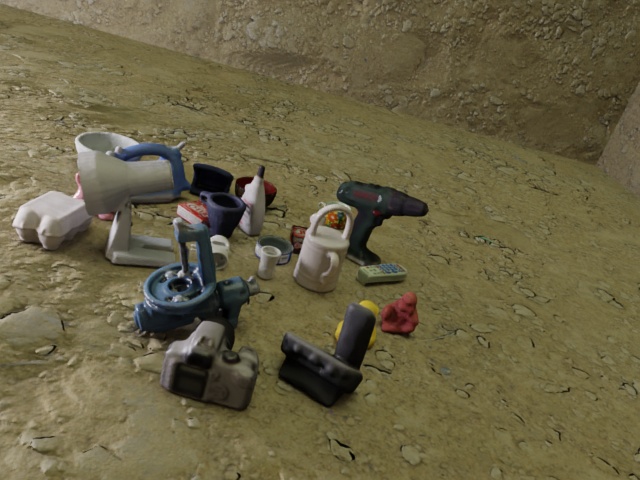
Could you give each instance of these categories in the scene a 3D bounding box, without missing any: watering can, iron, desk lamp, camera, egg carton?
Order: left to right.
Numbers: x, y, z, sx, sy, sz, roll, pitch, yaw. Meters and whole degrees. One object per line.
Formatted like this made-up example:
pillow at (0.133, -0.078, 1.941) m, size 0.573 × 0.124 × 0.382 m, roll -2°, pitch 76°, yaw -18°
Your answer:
egg carton at (-0.530, -0.043, 1.147) m, size 0.107 × 0.069 × 0.150 m, roll 19°, pitch 26°, yaw 3°
desk lamp at (-0.375, -0.066, 1.125) m, size 0.204 × 0.213 × 0.117 m, roll 6°, pitch 28°, yaw -23°
iron at (-0.438, -0.173, 1.380) m, size 0.259 × 0.141 × 0.118 m, roll -8°, pitch 36°, yaw -42°
camera at (-0.162, 0.177, 0.909) m, size 0.143 × 0.101 × 0.137 m, roll 17°, pitch 26°, yaw -2°
watering can at (0.009, 0.004, 1.252) m, size 0.101 × 0.194 × 0.172 m, roll -6°, pitch 34°, yaw -39°

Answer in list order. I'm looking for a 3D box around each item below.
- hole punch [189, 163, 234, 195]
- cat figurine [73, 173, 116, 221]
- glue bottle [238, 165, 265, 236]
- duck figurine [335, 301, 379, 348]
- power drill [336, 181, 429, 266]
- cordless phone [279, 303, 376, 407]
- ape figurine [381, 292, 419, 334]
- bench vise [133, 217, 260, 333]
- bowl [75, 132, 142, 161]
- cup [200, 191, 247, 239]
hole punch at (-0.287, -0.169, 1.526) m, size 0.108 × 0.091 × 0.101 m, roll 15°, pitch 26°, yaw -5°
cat figurine at (-0.477, -0.112, 1.262) m, size 0.128 × 0.118 × 0.067 m, roll 13°, pitch 26°, yaw -9°
glue bottle at (-0.158, -0.101, 1.378) m, size 0.078 × 0.173 × 0.037 m, roll 35°, pitch 31°, yaw 33°
duck figurine at (0.079, 0.160, 1.114) m, size 0.077 × 0.086 × 0.105 m, roll 31°, pitch 29°, yaw 26°
power drill at (0.134, -0.041, 1.404) m, size 0.229 × 0.208 × 0.076 m, roll 27°, pitch 27°, yaw 20°
cordless phone at (0.016, 0.165, 0.949) m, size 0.147 × 0.185 × 0.094 m, roll 25°, pitch 27°, yaw 15°
ape figurine at (0.173, 0.148, 1.189) m, size 0.077 × 0.092 × 0.076 m, roll 31°, pitch 29°, yaw 25°
bench vise at (-0.205, 0.056, 0.984) m, size 0.208 × 0.220 × 0.121 m, roll -11°, pitch 37°, yaw -44°
bowl at (-0.543, -0.215, 1.474) m, size 0.167 × 0.075 × 0.167 m, roll 14°, pitch 26°, yaw -7°
cup at (-0.236, -0.056, 1.331) m, size 0.117 × 0.095 × 0.092 m, roll 25°, pitch 27°, yaw 14°
